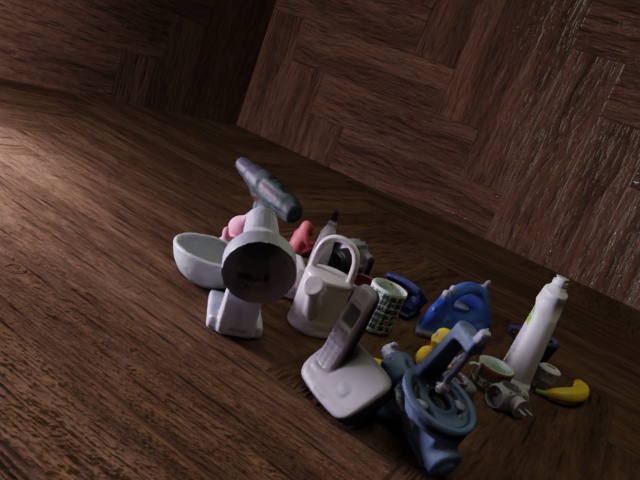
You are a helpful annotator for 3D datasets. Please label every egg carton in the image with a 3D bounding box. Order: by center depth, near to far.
[{"bbox_3d":[-0.084,0.070,1.264,0.107,0.069,0.150,17,15,-14],"label":"egg carton"}]

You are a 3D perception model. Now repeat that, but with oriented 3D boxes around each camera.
[{"bbox_3d":[0.057,0.040,1.507,0.142,0.101,0.137,29,16,27],"label":"camera"}]

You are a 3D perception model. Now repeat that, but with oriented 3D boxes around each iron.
[{"bbox_3d":[0.327,0.159,1.369,0.259,0.141,0.118,4,22,-48],"label":"iron"}]

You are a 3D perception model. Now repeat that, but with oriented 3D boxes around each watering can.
[{"bbox_3d":[0.014,0.085,1.098,0.101,0.194,0.173,19,15,-5],"label":"watering can"}]

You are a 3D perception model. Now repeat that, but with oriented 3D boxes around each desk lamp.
[{"bbox_3d":[-0.120,0.058,0.973,0.118,0.213,0.203,17,15,-16],"label":"desk lamp"}]

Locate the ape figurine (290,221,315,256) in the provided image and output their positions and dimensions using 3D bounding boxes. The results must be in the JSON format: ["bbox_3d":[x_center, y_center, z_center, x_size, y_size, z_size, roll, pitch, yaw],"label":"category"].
[{"bbox_3d":[-0.043,-0.008,1.557,0.076,0.092,0.077,9,19,-38],"label":"ape figurine"}]

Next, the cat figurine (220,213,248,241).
[{"bbox_3d":[-0.194,-0.013,1.317,0.067,0.118,0.128,25,15,17],"label":"cat figurine"}]

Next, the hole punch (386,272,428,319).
[{"bbox_3d":[0.206,0.130,1.408,0.108,0.091,0.101,29,16,27],"label":"hole punch"}]

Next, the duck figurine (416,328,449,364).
[{"bbox_3d":[0.244,0.218,1.154,0.077,0.086,0.105,30,17,31],"label":"duck figurine"}]

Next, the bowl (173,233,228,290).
[{"bbox_3d":[-0.217,0.052,1.138,0.167,0.075,0.167,20,15,-5],"label":"bowl"}]

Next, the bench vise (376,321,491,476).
[{"bbox_3d":[0.153,0.197,0.838,0.122,0.220,0.206,4,22,-47],"label":"bench vise"}]

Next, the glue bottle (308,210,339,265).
[{"bbox_3d":[0.013,0.005,1.427,0.037,0.173,0.078,16,15,-17],"label":"glue bottle"}]

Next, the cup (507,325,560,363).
[{"bbox_3d":[0.480,0.255,1.329,0.117,0.095,0.092,23,15,8],"label":"cup"}]

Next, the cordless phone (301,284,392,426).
[{"bbox_3d":[0.057,0.171,0.869,0.094,0.185,0.147,10,18,-37],"label":"cordless phone"}]

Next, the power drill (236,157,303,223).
[{"bbox_3d":[-0.152,-0.071,1.402,0.228,0.208,0.076,29,17,30],"label":"power drill"}]
